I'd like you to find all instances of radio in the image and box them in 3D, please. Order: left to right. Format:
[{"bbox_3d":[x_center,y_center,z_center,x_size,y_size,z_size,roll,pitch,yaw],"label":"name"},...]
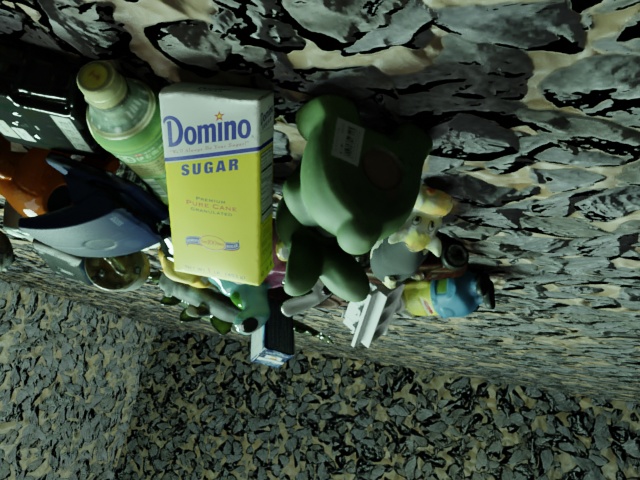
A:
[{"bbox_3d":[-0.364,-0.013,0.825,0.073,0.131,0.229,23,161,-11],"label":"radio"}]

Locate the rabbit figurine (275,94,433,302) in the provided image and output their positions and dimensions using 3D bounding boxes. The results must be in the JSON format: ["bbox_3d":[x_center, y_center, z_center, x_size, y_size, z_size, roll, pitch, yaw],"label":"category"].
[{"bbox_3d":[0.015,-0.022,0.498,0.121,0.159,0.170,8,160,-23],"label":"rabbit figurine"}]

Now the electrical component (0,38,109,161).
[{"bbox_3d":[-0.275,-0.134,0.512,0.134,0.058,0.115,13,161,-3],"label":"electrical component"}]

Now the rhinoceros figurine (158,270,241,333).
[{"bbox_3d":[-0.190,0.096,0.941,0.190,0.073,0.112,23,-178,-1],"label":"rhinoceros figurine"}]

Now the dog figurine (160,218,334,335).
[{"bbox_3d":[-0.091,-0.002,0.664,0.219,0.191,0.108,46,150,47],"label":"dog figurine"}]

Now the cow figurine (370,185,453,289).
[{"bbox_3d":[0.099,0.000,0.623,0.068,0.098,0.167,18,164,0],"label":"cow figurine"}]

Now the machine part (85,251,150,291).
[{"bbox_3d":[-0.298,0.038,0.802,0.079,0.079,0.243,16,172,-12],"label":"machine part"}]

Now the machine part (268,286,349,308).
[{"bbox_3d":[-0.048,0.053,0.907,0.201,0.087,0.201,18,164,-26],"label":"machine part"}]

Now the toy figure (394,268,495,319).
[{"bbox_3d":[0.187,0.082,0.859,0.180,0.082,0.089,-10,-166,34],"label":"toy figure"}]

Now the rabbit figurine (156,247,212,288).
[{"bbox_3d":[-0.224,-0.007,0.849,0.173,0.122,0.162,25,174,5],"label":"rabbit figurine"}]

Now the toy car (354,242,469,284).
[{"bbox_3d":[0.110,0.036,0.752,0.202,0.053,0.089,-1,169,-13],"label":"toy car"}]

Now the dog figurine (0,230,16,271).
[{"bbox_3d":[-0.491,-0.052,0.723,0.191,0.121,0.172,20,133,31],"label":"dog figurine"}]

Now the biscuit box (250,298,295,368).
[{"bbox_3d":[-0.089,0.133,1.010,0.063,0.203,0.059,21,134,-25],"label":"biscuit box"}]

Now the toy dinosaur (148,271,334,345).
[{"bbox_3d":[-0.196,0.136,1.133,0.472,0.105,0.198,12,-171,3],"label":"toy dinosaur"}]

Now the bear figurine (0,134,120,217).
[{"bbox_3d":[-0.366,-0.099,0.641,0.196,0.132,0.120,26,167,19],"label":"bear figurine"}]

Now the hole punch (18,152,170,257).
[{"bbox_3d":[-0.236,-0.025,0.576,0.116,0.092,0.142,16,163,14],"label":"hole punch"}]

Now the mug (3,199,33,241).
[{"bbox_3d":[-0.422,-0.053,0.791,0.081,0.107,0.109,20,160,-21],"label":"mug"}]
